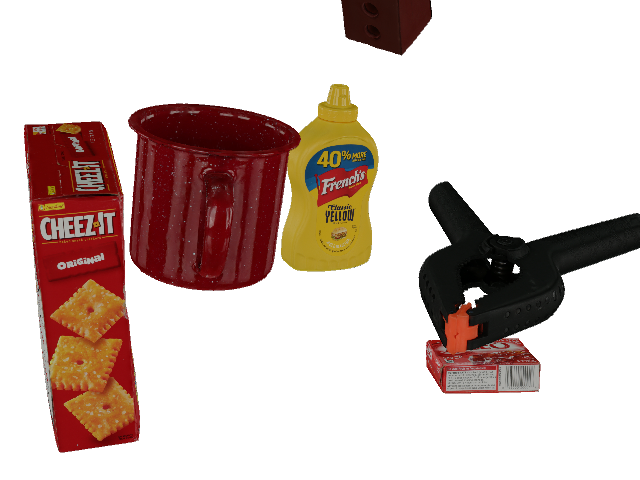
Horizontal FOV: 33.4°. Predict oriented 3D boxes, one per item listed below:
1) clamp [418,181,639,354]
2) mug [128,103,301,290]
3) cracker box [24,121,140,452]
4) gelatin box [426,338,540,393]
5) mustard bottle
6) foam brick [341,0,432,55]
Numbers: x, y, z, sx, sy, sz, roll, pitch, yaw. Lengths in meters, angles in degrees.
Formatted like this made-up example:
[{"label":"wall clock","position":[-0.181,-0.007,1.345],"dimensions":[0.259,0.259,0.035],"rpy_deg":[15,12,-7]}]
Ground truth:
[{"label":"clamp","position":[0.117,0.013,0.732],"dimensions":[0.165,0.036,0.209],"rpy_deg":[14,30,29]},{"label":"mug","position":[-0.059,-0.019,0.577],"dimensions":[0.093,0.081,0.117],"rpy_deg":[3,21,-14]},{"label":"cracker box","position":[-0.189,0.032,0.847],"dimensions":[0.072,0.214,0.164],"rpy_deg":[-5,27,-15]},{"label":"gelatin box","position":[0.144,0.111,0.956],"dimensions":[0.089,0.030,0.073],"rpy_deg":[0,12,-4]},{"label":"mustard bottle","position":[0.012,-0.066,1.103],"dimensions":[0.096,0.192,0.058],"rpy_deg":[-4,21,-24]},{"label":"foam brick","position":[0.049,-0.189,0.806],"dimensions":[0.053,0.051,0.078],"rpy_deg":[22,-31,23]}]
